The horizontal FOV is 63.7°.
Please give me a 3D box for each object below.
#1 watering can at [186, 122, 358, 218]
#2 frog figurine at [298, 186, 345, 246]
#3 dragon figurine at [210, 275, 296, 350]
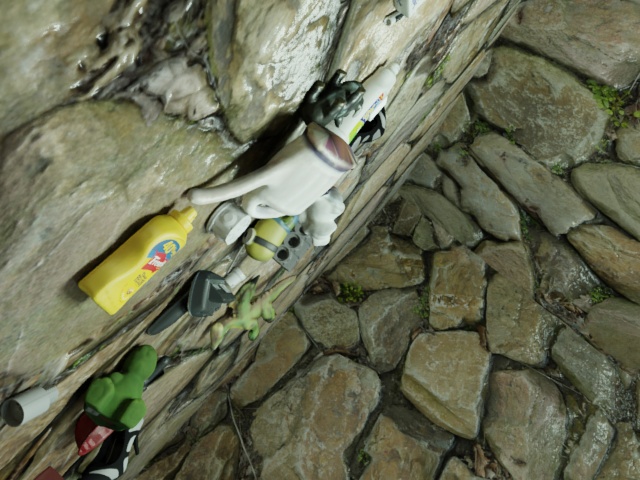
[{"bbox_3d":[-0.062,-0.114,0.920,0.222,0.105,0.348,-41,-17,20],"label":"watering can"},{"bbox_3d":[0.004,-0.070,1.396,0.137,0.156,0.125,-19,27,5],"label":"frog figurine"},{"bbox_3d":[-0.214,0.201,1.685,0.123,0.417,0.237,34,-29,15],"label":"dragon figurine"}]
